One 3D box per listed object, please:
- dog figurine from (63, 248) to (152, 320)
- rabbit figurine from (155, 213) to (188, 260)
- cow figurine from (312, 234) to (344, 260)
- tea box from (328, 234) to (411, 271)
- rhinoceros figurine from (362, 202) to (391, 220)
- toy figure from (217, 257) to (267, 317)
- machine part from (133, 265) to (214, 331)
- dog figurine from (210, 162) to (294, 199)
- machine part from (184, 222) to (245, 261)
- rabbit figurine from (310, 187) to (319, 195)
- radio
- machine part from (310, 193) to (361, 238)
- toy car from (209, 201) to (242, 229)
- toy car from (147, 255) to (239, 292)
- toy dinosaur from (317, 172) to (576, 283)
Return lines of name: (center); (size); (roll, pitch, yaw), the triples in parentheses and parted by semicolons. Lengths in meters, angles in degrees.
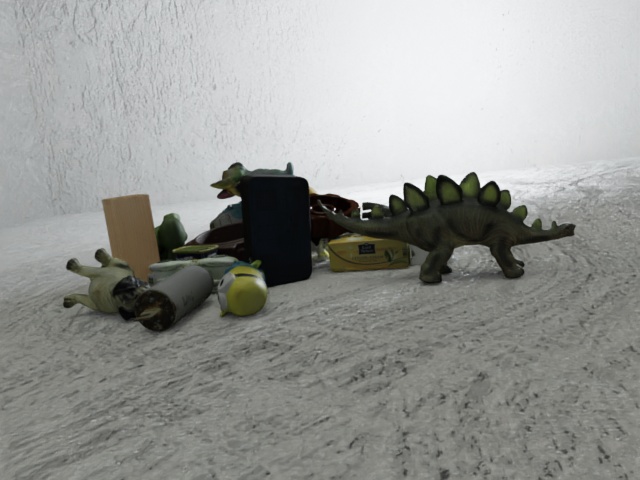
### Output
dog figurine: (-0.383, 0.098, 1.068); (0.191, 0.121, 0.172); (12, 20, 19)
rabbit figurine: (-0.390, 0.005, 1.366); (0.121, 0.159, 0.170); (-14, -6, -26)
cow figurine: (-0.001, -0.005, 1.287); (0.167, 0.098, 0.068); (-7, 36, 10)
tea box: (0.111, 0.023, 1.176); (0.170, 0.068, 0.098); (-3, 11, 14)
rhinoceros figurine: (0.152, -0.035, 1.278); (0.112, 0.073, 0.190); (-3, -17, 12)
toy figure: (-0.136, 0.082, 0.986); (0.089, 0.082, 0.180); (-9, 8, 2)
machine part: (-0.258, 0.101, 0.970); (0.079, 0.079, 0.243); (-5, 10, 11)
dog figurine: (-0.166, -0.116, 1.378); (0.219, 0.191, 0.108); (-7, -20, 4)
machine part: (-0.206, 0.019, 1.296); (0.201, 0.087, 0.201); (-2, 17, 27)
rabbit figurine: (-0.032, -0.061, 1.441); (0.122, 0.173, 0.162); (-6, 5, -20)
radio: (-0.089, -0.023, 1.118); (0.131, 0.229, 0.073); (-6, 13, -19)
machine part: (0.003, -0.057, 1.240); (0.179, 0.056, 0.179); (1, 23, -1)
toy car: (-0.248, -0.041, 1.464); (0.103, 0.109, 0.162); (-18, 1, -42)
toy car: (-0.262, 0.074, 1.120); (0.202, 0.073, 0.056); (-6, 10, 6)
toy dinosaur: (0.230, -0.025, 1.008); (0.472, 0.198, 0.105); (-3, 8, 10)
